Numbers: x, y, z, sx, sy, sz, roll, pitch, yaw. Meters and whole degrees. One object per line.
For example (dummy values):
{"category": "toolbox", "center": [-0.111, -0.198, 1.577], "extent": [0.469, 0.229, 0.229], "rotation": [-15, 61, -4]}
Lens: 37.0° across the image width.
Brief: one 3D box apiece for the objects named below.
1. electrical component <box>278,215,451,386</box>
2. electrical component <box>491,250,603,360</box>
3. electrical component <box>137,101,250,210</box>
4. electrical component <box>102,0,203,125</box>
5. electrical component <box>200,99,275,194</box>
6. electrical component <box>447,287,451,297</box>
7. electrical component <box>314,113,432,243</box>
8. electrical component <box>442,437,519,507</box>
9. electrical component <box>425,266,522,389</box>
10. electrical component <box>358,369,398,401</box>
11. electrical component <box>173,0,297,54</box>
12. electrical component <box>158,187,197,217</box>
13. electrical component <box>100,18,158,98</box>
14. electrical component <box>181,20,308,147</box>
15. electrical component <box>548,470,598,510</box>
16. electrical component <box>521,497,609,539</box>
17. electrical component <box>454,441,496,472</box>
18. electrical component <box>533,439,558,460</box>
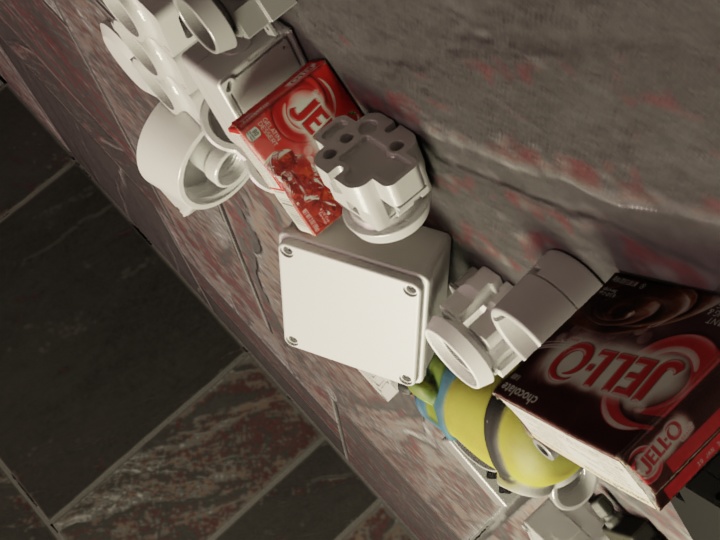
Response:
{"category": "electrical component", "center": [0.003, 0.015, 0.751], "extent": [0.109, 0.056, 0.108], "rotation": [18, 137, 17]}
{"category": "electrical component", "center": [0.105, 0.025, 0.585], "extent": [0.055, 0.047, 0.055], "rotation": [47, 168, 12]}
{"category": "electrical component", "center": [-0.127, -0.102, 0.907], "extent": [0.060, 0.108, 0.108], "rotation": [37, 165, 24]}
{"category": "electrical component", "center": [-0.142, -0.182, 0.803], "extent": [0.089, 0.062, 0.150], "rotation": [45, 168, 20]}
{"category": "electrical component", "center": [-0.058, -0.083, 0.807], "extent": [0.138, 0.052, 0.073], "rotation": [42, -178, -3]}
{"category": "electrical component", "center": [0.000, 0.000, 0.833], "extent": [0.138, 0.074, 0.052], "rotation": [45, 168, 21]}
{"category": "electrical component", "center": [0.011, -0.054, 0.659], "extent": [0.078, 0.058, 0.057], "rotation": [38, 162, 41]}
{"category": "electrical component", "center": [0.122, 0.180, 1.035], "extent": [0.083, 0.047, 0.075], "rotation": [49, 169, 4]}
{"category": "electrical component", "center": [0.080, 0.040, 0.704], "extent": [0.078, 0.057, 0.058], "rotation": [39, 165, 42]}
{"category": "electrical component", "center": [0.027, 0.073, 1.012], "extent": [0.078, 0.057, 0.113], "rotation": [48, 169, 7]}
{"category": "electrical component", "center": [-0.077, -0.161, 0.639], "extent": [0.066, 0.055, 0.048], "rotation": [55, 167, -29]}
{"category": "electrical component", "center": [-0.144, -0.107, 1.014], "extent": [0.061, 0.096, 0.061], "rotation": [48, 141, 1]}
{"category": "electrical component", "center": [-0.189, -0.198, 0.955], "extent": [0.080, 0.051, 0.080], "rotation": [47, 168, 12]}
{"category": "electrical component", "center": [-0.068, -0.121, 0.726], "extent": [0.061, 0.062, 0.096], "rotation": [39, 165, 40]}
{"category": "electrical component", "center": [0.152, 0.156, 0.843], "extent": [0.055, 0.045, 0.045], "rotation": [33, 160, 56]}
{"category": "electrical component", "center": [0.189, 0.234, 0.923], "extent": [0.062, 0.061, 0.096], "rotation": [40, 166, 39]}
{"category": "electrical component", "center": [0.108, 0.117, 0.897], "extent": [0.099, 0.064, 0.099], "rotation": [45, 154, 28]}
{"category": "electrical component", "center": [0.132, 0.088, 0.651], "extent": [0.043, 0.062, 0.043], "rotation": [46, 168, 13]}
